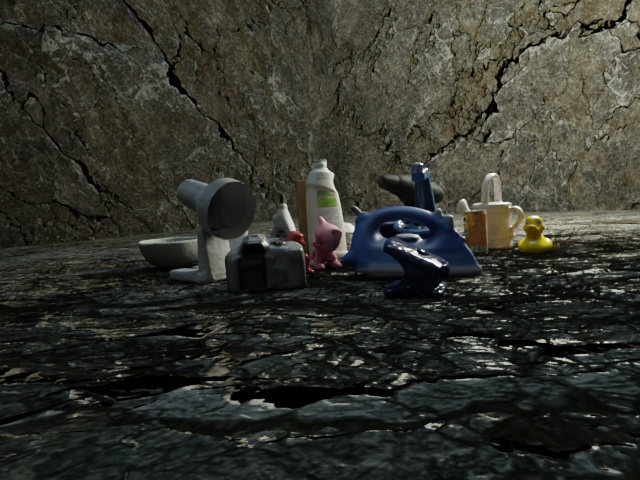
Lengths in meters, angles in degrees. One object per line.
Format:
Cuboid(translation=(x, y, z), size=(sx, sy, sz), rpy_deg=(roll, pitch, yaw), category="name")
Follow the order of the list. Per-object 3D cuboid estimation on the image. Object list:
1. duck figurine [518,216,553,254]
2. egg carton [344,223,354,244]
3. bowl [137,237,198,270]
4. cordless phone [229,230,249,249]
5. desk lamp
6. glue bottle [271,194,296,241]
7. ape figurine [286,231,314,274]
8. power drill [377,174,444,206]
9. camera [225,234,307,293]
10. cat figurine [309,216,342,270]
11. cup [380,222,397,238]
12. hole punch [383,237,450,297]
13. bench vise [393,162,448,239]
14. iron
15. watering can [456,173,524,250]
Cuboid(translation=(0.509, -0.015, 1.359), size=(0.077, 0.086, 0.105), rpy_deg=(-1, 5, 30), category="duck figurine")
Cuboid(translation=(0.038, -0.019, 1.848), size=(0.150, 0.069, 0.107), rpy_deg=(-5, 5, -15), category="egg carton")
Cuboid(translation=(-0.371, 0.035, 1.449), size=(0.167, 0.075, 0.167), rpy_deg=(-3, 5, 1), category="bowl")
Cuboid(translation=(-0.266, -0.036, 1.562), size=(0.147, 0.185, 0.094), rpy_deg=(-1, 5, 26), category="cordless phone")
Cuboid(translation=(-0.229, -0.022, 1.179), size=(0.202, 0.213, 0.118), rpy_deg=(1, 7, 44), category="desk lamp")
Cuboid(translation=(-0.104, -0.044, 1.618), size=(0.078, 0.173, 0.037), rpy_deg=(-1, 5, 21), category="glue bottle")
Cuboid(translation=(-0.051, 0.026, 1.220), size=(0.076, 0.092, 0.078), rpy_deg=(-3, 5, 6), category="ape figurine")
Cuboid(translation=(0.255, -0.081, 1.599), size=(0.230, 0.208, 0.075), rpy_deg=(-7, 6, -37), category="power drill")
Cuboid(translation=(-0.101, 0.036, 1.070), size=(0.143, 0.101, 0.137), rpy_deg=(-4, 5, -4), category="camera")
Cuboid(translation=(0.012, 0.005, 1.277), size=(0.067, 0.118, 0.127), rpy_deg=(-4, 5, -12), category="cat figurine")
Cuboid(translation=(0.146, 0.002, 1.352), size=(0.117, 0.095, 0.092), rpy_deg=(0, 6, 33), category="cup")
Cuboid(translation=(0.153, 0.040, 0.907), size=(0.101, 0.091, 0.109), rpy_deg=(-2, 5, 16), category="hole punch")
Cuboid(translation=(0.217, -0.056, 1.243), size=(0.121, 0.220, 0.207), rpy_deg=(-3, 5, 5), category="bench vise")
Cuboid(translation=(0.173, -0.002, 1.092), size=(0.257, 0.141, 0.119), rpy_deg=(-2, 5, 15), category="iron")
Cuboid(translation=(0.438, -0.076, 1.488), size=(0.172, 0.194, 0.101), rpy_deg=(-2, 5, 21), category="watering can")
